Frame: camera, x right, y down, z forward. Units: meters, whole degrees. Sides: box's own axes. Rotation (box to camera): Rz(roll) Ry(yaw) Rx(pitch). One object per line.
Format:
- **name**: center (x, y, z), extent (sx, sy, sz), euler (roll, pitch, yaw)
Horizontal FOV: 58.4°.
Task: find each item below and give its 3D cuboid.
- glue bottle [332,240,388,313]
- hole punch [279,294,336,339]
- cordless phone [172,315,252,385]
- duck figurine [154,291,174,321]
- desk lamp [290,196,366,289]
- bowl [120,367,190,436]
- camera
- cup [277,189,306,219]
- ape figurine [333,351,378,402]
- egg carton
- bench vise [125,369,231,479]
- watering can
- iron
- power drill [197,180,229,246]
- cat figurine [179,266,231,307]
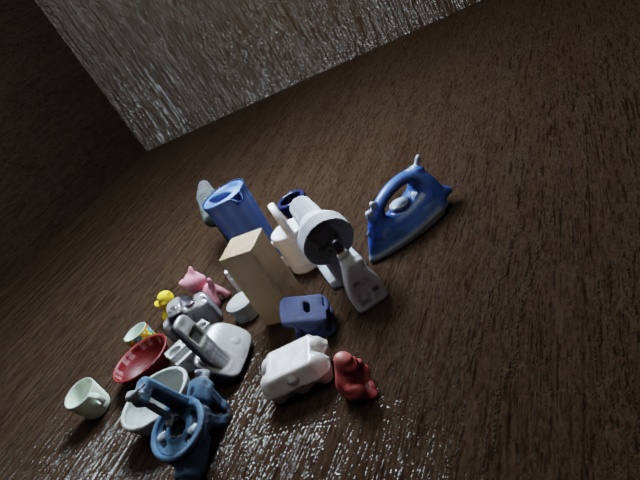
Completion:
- **glue bottle**: center (0.071, 0.067, 1.176), extent (0.078, 0.173, 0.037), euler (-33, 26, -1)
- **hole punch**: center (-0.027, 0.158, 1.218), extent (0.101, 0.091, 0.108), euler (-28, 26, 8)
- **cordless phone**: center (-0.238, 0.212, 1.249), extent (0.094, 0.185, 0.147), euler (-22, 28, 20)
- **duck figurine**: center (-0.419, 0.179, 1.618), extent (0.104, 0.086, 0.077), euler (-23, 28, 19)
- **desk lamp**: center (0.012, 0.005, 1.303), extent (0.118, 0.214, 0.202), euler (-34, 26, -4)
- **bowl**: center (-0.337, 0.358, 1.229), extent (0.167, 0.075, 0.167), euler (-25, 27, 14)
- **camera**: center (-0.346, 0.185, 1.512), extent (0.143, 0.101, 0.136), euler (-33, 26, -1)
- **cup**: center (-0.066, -0.093, 1.696), extent (0.091, 0.095, 0.117), euler (-28, 26, 8)
- **ape figurine**: center (0.054, 0.233, 0.999), extent (0.076, 0.092, 0.078), euler (-11, 33, 36)
- **egg carton**: center (-0.046, 0.250, 1.104), extent (0.150, 0.069, 0.107), euler (-27, 26, 10)
- **bench vise**: center (-0.272, 0.314, 1.068), extent (0.121, 0.220, 0.207), euler (-29, 26, 7)
- **watering can**: center (-0.068, -0.020, 1.456), extent (0.173, 0.194, 0.100), euler (-41, 28, -18)
- **iron**: center (0.182, -0.077, 1.342), extent (0.259, 0.142, 0.118), euler (-41, 27, -17)
- **power drill**: center (-0.316, -0.071, 1.801), extent (0.075, 0.209, 0.229), euler (-32, 26, 2)
- **cat figurine**: center (-0.325, 0.125, 1.574), extent (0.127, 0.118, 0.067), euler (-3, 39, 45)
